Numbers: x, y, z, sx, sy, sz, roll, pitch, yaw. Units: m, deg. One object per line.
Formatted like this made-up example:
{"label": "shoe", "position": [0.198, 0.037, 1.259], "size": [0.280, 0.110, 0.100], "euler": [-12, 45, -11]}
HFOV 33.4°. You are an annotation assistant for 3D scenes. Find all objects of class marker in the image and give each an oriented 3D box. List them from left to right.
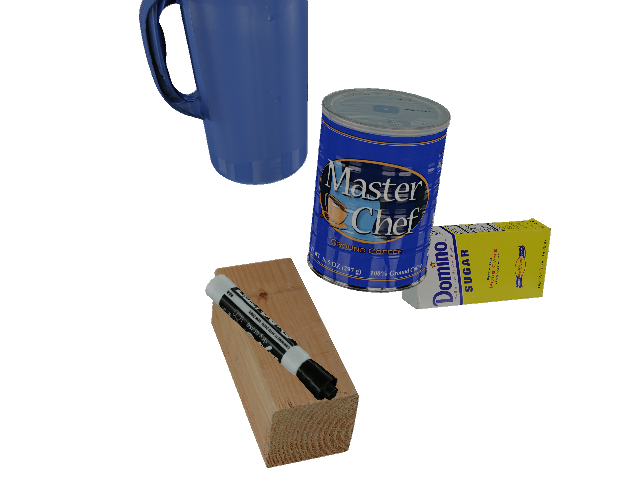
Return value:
{"label": "marker", "position": [-0.033, 0.066, 0.722], "size": [0.121, 0.020, 0.020], "euler": [40, 21, 27]}

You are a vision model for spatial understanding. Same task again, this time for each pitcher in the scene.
{"label": "pitcher", "position": [-0.083, -0.178, 1.100], "size": [0.149, 0.243, 0.144], "euler": [12, 42, 18]}

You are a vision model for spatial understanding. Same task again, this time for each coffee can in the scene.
{"label": "coffee can", "position": [0.046, -0.043, 0.873], "size": [0.103, 0.140, 0.103], "euler": [5, 24, -2]}

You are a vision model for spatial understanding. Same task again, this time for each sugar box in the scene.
{"label": "sugar box", "position": [0.187, 0.028, 1.282], "size": [0.176, 0.093, 0.048], "euler": [-6, 20, -23]}

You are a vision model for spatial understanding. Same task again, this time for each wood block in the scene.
{"label": "wood block", "position": [-0.042, 0.122, 1.112], "size": [0.090, 0.090, 0.206], "euler": [-8, 43, -18]}
